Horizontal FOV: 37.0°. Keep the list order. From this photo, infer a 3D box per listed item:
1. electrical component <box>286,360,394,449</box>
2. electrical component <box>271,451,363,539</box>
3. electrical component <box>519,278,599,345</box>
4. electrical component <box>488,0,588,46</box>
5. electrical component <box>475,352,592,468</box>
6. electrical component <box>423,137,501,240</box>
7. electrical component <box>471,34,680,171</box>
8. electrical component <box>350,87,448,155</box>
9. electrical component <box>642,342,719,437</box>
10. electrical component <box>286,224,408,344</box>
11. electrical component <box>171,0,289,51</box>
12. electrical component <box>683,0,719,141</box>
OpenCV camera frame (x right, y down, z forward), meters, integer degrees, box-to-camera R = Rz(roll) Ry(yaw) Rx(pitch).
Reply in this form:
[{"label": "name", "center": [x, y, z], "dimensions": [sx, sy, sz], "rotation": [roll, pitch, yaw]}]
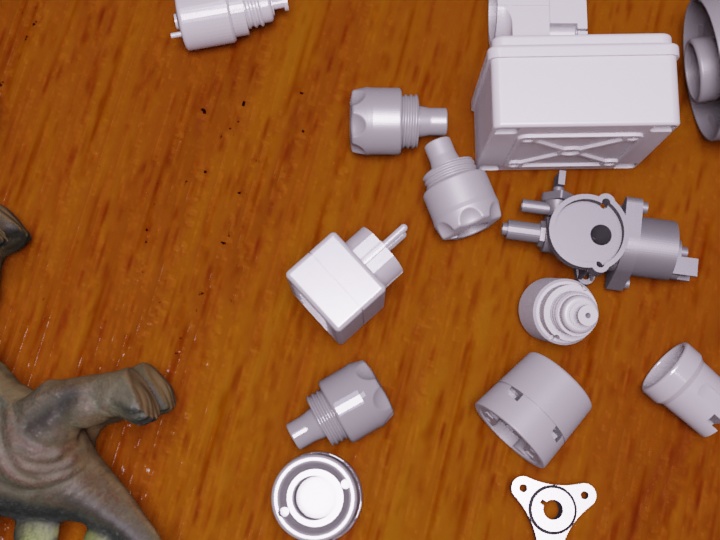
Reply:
[{"label": "electrical component", "center": [-0.014, 0.086, 0.652], "dimensions": [0.062, 0.043, 0.043], "rotation": [-30, 80, -4]}, {"label": "electrical component", "center": [-0.026, 0.135, 0.640], "dimensions": [0.055, 0.047, 0.055], "rotation": [0, 79, 0]}, {"label": "electrical component", "center": [0.124, 0.025, 0.649], "dimensions": [0.040, 0.078, 0.040], "rotation": [0, 91, -8]}, {"label": "electrical component", "center": [0.114, -0.170, 0.698], "dimensions": [0.056, 0.050, 0.089], "rotation": [0, 79, 0]}, {"label": "electrical component", "center": [0.105, 0.083, 0.647], "dimensions": [0.055, 0.055, 0.047], "rotation": [43, 79, 8]}, {"label": "electrical component", "center": [0.060, -0.053, 0.679], "dimensions": [0.043, 0.043, 0.062], "rotation": [-20, 78, -4]}, {"label": "electrical component", "center": [0.127, -0.099, 0.655], "dimensions": [0.109, 0.108, 0.056], "rotation": [-1, 82, 0]}, {"label": "electrical component", "center": [0.024, -0.095, 0.688], "dimensions": [0.062, 0.043, 0.043], "rotation": [0, 79, -1]}, {"label": "electrical component", "center": [0.203, 0.074, 0.656], "dimensions": [0.046, 0.040, 0.040], "rotation": [41, 82, 1]}, {"label": "electrical component", "center": [0.000, 0.000, 0.657], "dimensions": [0.077, 0.065, 0.047], "rotation": [-42, 82, -7]}, {"label": "electrical component", "center": [-0.086, -0.169, 0.704], "dimensions": [0.078, 0.040, 0.040], "rotation": [-11, 79, -2]}, {"label": "electrical component", "center": [0.238, -0.128, 0.668], "dimensions": [0.064, 0.099, 0.099], "rotation": [-9, 79, 5]}]
